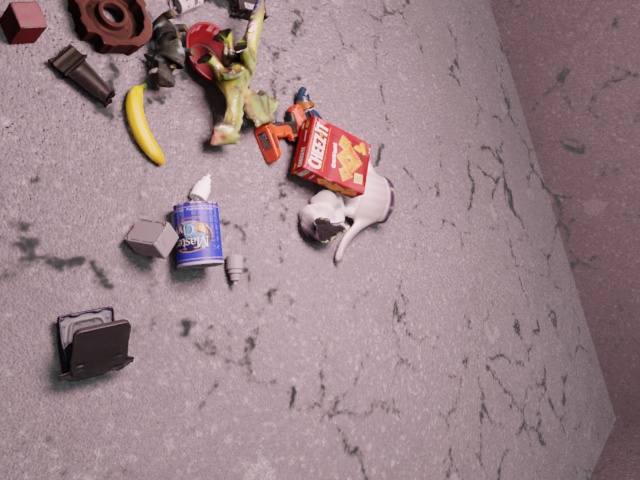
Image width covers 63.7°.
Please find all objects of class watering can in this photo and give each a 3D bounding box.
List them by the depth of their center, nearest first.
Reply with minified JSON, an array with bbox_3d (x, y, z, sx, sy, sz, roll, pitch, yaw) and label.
[{"bbox_3d":[0.128,-0.097,1.591,0.223,0.103,0.350,11,79,-38],"label":"watering can"}]

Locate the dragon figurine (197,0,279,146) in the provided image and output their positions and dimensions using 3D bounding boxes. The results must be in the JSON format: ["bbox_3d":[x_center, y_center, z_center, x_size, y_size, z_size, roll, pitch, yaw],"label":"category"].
[{"bbox_3d":[-0.179,-0.406,1.316,0.419,0.122,0.238,-64,145,-30],"label":"dragon figurine"}]

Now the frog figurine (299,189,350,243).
[{"bbox_3d":[0.004,-0.074,1.472,0.137,0.120,0.163,1,41,-18],"label":"frog figurine"}]
